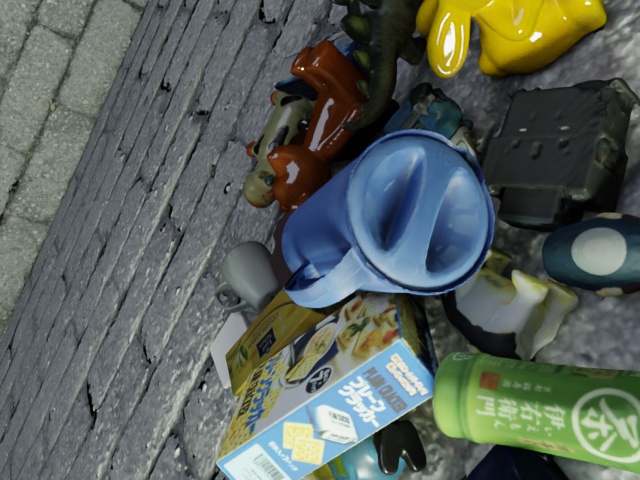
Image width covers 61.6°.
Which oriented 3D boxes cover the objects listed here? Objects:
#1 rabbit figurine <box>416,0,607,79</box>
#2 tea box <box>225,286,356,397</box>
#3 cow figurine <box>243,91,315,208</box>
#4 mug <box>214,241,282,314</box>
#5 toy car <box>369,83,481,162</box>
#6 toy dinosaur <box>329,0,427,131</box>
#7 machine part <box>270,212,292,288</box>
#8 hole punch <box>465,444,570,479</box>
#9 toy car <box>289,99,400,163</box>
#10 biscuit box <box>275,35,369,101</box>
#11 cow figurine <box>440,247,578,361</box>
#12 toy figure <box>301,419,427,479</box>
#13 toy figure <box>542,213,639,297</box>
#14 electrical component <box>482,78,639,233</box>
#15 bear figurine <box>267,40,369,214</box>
[{"bbox_3d":[0.170,-0.247,0.541,0.162,0.173,0.122,-31,54,35],"label":"rabbit figurine"},{"bbox_3d":[-0.033,0.128,0.678,0.169,0.098,0.068,-48,40,24],"label":"tea box"},{"bbox_3d":[-0.062,-0.140,0.867,0.127,0.085,0.195,27,91,56],"label":"cow figurine"},{"bbox_3d":[-0.101,0.068,0.798,0.109,0.080,0.107,-33,44,-14],"label":"mug"},{"bbox_3d":[0.123,-0.099,0.579,0.103,0.161,0.109,42,103,6],"label":"toy car"},{"bbox_3d":[0.082,-0.300,0.661,0.105,0.198,0.471,-31,48,45],"label":"toy dinosaur"},{"bbox_3d":[-0.002,-0.002,0.738,0.179,0.056,0.179,-29,51,43],"label":"machine part"},{"bbox_3d":[0.143,0.226,0.410,0.142,0.092,0.116,-62,33,15],"label":"hole punch"},{"bbox_3d":[0.035,-0.137,0.754,0.202,0.053,0.089,-6,65,38],"label":"toy car"},{"bbox_3d":[0.012,-0.268,0.849,0.203,0.062,0.059,6,77,53],"label":"biscuit box"},{"bbox_3d":[0.146,0.050,0.514,0.168,0.068,0.098,40,111,54],"label":"cow figurine"},{"bbox_3d":[0.031,0.214,0.567,0.180,0.082,0.089,-34,28,48],"label":"toy figure"},{"bbox_3d":[0.251,0.011,0.406,0.155,0.058,0.064,-6,107,50],"label":"toy figure"},{"bbox_3d":[0.214,-0.074,0.494,0.115,0.058,0.134,8,79,56],"label":"electrical component"},{"bbox_3d":[-0.016,-0.130,0.677,0.196,0.132,0.120,-52,21,5],"label":"bear figurine"}]
